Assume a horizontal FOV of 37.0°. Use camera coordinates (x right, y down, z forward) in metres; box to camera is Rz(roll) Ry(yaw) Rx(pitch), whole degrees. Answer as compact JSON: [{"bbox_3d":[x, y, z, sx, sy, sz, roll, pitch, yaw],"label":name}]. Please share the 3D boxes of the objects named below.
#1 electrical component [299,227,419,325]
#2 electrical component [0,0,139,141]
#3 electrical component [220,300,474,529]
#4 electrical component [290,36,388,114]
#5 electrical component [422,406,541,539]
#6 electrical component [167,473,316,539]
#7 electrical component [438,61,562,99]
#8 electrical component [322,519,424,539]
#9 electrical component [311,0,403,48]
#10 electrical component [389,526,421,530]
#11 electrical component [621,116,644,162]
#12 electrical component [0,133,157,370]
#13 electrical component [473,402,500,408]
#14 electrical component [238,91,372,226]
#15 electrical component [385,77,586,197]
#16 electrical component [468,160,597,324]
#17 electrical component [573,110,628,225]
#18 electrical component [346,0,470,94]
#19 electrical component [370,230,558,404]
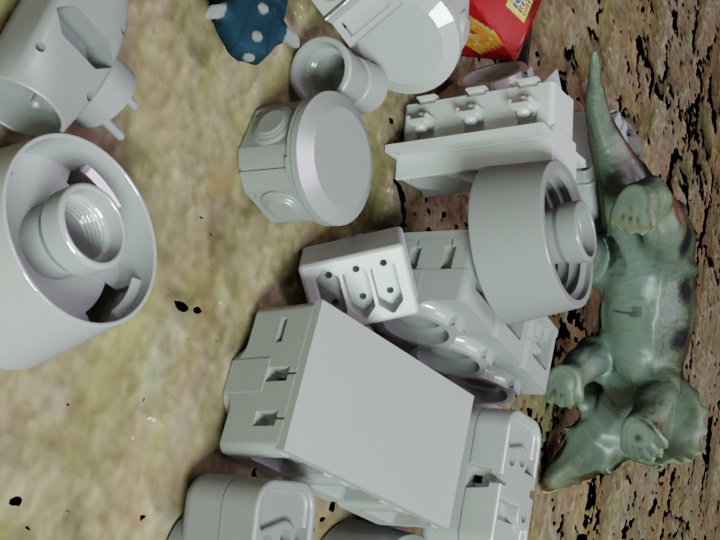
[{"bbox_3d":[0.000,0.000,0.691,0.076,0.066,0.047,-87,164,-70],"label":"electrical component"},{"bbox_3d":[-0.132,-0.093,0.504,0.079,0.043,0.077,49,49,-45],"label":"electrical component"},{"bbox_3d":[-0.006,0.091,0.649,0.150,0.062,0.089,34,60,-40],"label":"electrical component"},{"bbox_3d":[-0.010,-0.123,0.697,0.065,0.044,0.044,3,86,-62],"label":"electrical component"},{"bbox_3d":[0.077,0.139,0.705,0.054,0.059,0.095,35,61,-51],"label":"electrical component"},{"bbox_3d":[-0.066,0.159,0.579,0.054,0.059,0.095,21,71,-55],"label":"electrical component"},{"bbox_3d":[0.108,-0.126,0.833,0.050,0.089,0.055,-45,126,-48],"label":"electrical component"},{"bbox_3d":[0.016,0.220,0.701,0.108,0.060,0.108,4,85,-57],"label":"electrical component"},{"bbox_3d":[-0.011,-0.182,0.672,0.081,0.042,0.064,54,12,4],"label":"electrical component"},{"bbox_3d":[0.035,0.132,0.745,0.056,0.050,0.089,38,58,-50],"label":"electrical component"},{"bbox_3d":[0.245,-0.117,1.065,0.058,0.078,0.057,9,56,-21],"label":"electrical component"},{"bbox_3d":[-0.142,-0.010,0.488,0.099,0.064,0.099,35,46,-47],"label":"electrical component"},{"bbox_3d":[0.083,0.173,0.815,0.074,0.052,0.138,-25,110,-55],"label":"electrical component"},{"bbox_3d":[-0.031,-0.066,0.651,0.080,0.051,0.080,4,85,-57],"label":"electrical component"},{"bbox_3d":[0.091,-0.095,0.777,0.079,0.121,0.063,24,66,-54],"label":"electrical component"},{"bbox_3d":[0.121,-0.021,0.711,0.108,0.060,0.108,27,58,-56],"label":"electrical component"},{"bbox_3d":[0.195,-0.093,0.977,0.113,0.078,0.057,-55,136,-42],"label":"electrical component"},{"bbox_3d":[0.035,-0.165,0.733,0.051,0.080,0.080,-59,135,-48],"label":"electrical component"},{"bbox_3d":[0.069,0.037,0.766,0.150,0.089,0.061,45,52,-47],"label":"electrical component"}]
